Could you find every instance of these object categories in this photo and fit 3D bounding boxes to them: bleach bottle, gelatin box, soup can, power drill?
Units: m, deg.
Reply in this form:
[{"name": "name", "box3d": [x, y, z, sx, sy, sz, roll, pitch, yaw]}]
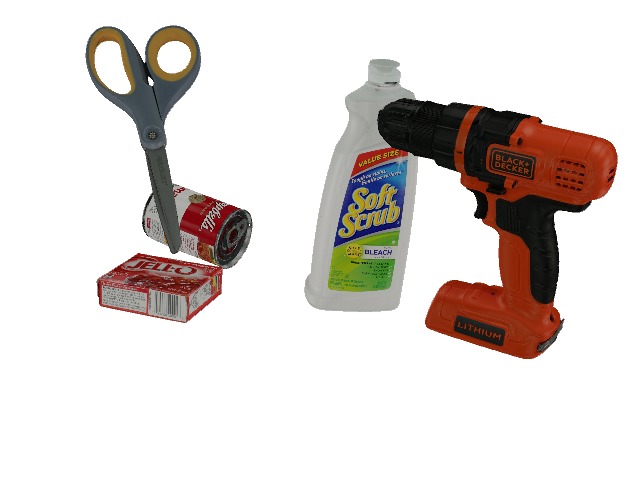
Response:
[{"name": "bleach bottle", "box3d": [0.043, -0.054, 1.056, 0.102, 0.251, 0.068, 2, 24, -6]}, {"name": "gelatin box", "box3d": [-0.142, 0.040, 0.949, 0.089, 0.030, 0.073, 10, 20, 18]}, {"name": "soup can", "box3d": [-0.135, -0.017, 1.167, 0.102, 0.068, 0.068, 21, 9, 24]}, {"name": "power drill", "box3d": [0.124, -0.012, 0.819, 0.185, 0.188, 0.057, 17, 34, 27]}]

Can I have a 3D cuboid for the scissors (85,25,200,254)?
[{"name": "scissors", "box3d": [-0.111, -0.089, 0.800, 0.096, 0.202, 0.016, -25, -23, -15]}]
